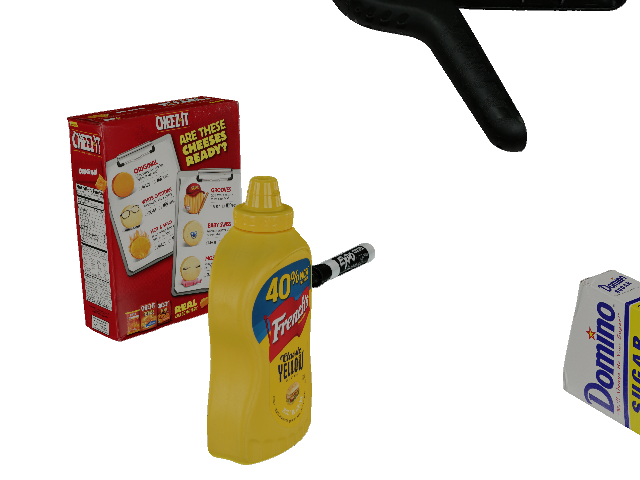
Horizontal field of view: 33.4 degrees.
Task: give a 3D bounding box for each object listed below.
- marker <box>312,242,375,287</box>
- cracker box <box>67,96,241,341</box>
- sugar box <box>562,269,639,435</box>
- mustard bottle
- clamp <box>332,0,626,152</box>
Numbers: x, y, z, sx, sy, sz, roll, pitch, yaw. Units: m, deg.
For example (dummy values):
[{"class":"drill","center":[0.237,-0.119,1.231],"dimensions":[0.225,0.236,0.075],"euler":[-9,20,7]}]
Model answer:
[{"class":"marker","center":[0.017,0.022,0.954],"dimensions":[0.020,0.020,0.120],"euler":[0,10,26]},{"class":"cracker box","center":[-0.159,-0.026,1.058],"dimensions":[0.163,0.214,0.072],"euler":[-16,22,-42]},{"class":"sugar box","center":[0.247,0.096,0.720],"dimensions":[0.048,0.093,0.176],"euler":[-16,30,-38]},{"class":"mustard bottle","center":[-0.040,0.050,0.740],"dimensions":[0.058,0.192,0.096],"euler":[9,17,30]},{"class":"clamp","center":[0.073,-0.146,0.668],"dimensions":[0.210,0.164,0.036],"euler":[25,-34,10]}]
